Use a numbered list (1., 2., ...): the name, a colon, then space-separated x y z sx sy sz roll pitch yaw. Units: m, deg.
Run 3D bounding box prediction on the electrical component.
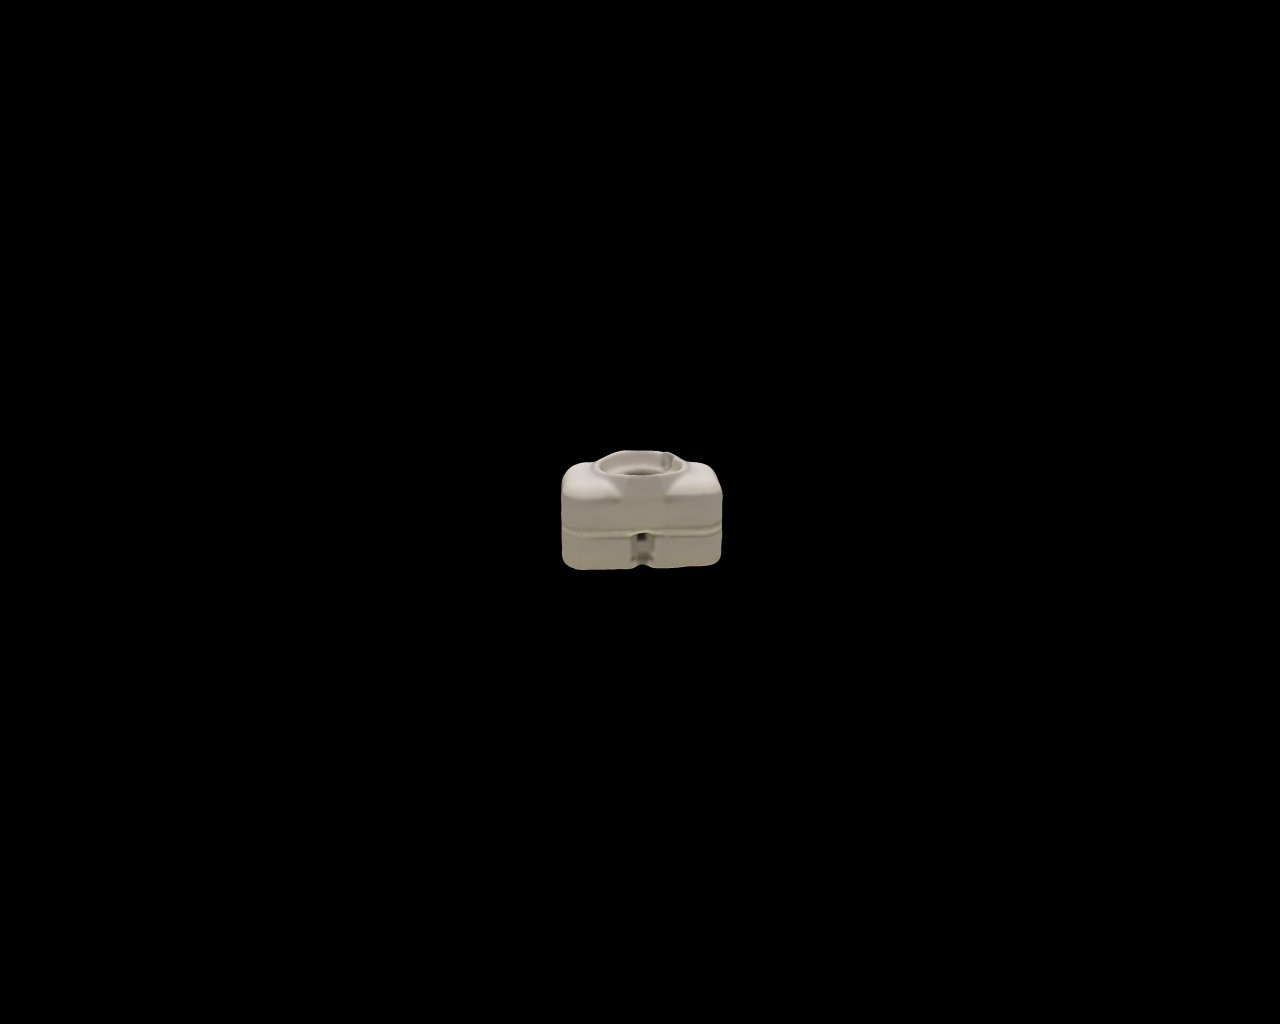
1. electrical component: 0.001 -0.003 0.650 0.095 0.059 0.054 -1 20 -2
